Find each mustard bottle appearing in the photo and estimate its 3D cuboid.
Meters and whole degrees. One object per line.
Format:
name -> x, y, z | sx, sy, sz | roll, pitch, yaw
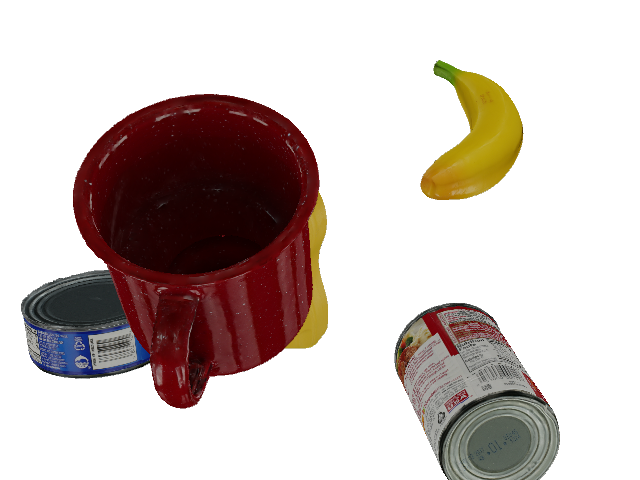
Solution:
mustard bottle -> -0.042, -0.006, 0.894 | 0.096, 0.192, 0.058 | 11, 28, 22

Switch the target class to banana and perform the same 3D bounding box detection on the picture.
banana -> 0.109, -0.074, 0.756 | 0.069, 0.037, 0.197 | 6, 31, 5

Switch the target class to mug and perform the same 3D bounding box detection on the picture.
mug -> -0.046, 0.012, 0.425 | 0.093, 0.117, 0.081 | 2, -36, 5

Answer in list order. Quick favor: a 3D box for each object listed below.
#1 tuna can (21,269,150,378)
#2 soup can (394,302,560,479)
tuna can -> -0.130, 0.048, 0.628 | 0.086, 0.034, 0.086 | -3, 20, 1
soup can -> 0.086, 0.088, 0.602 | 0.068, 0.068, 0.102 | 0, 24, -10
